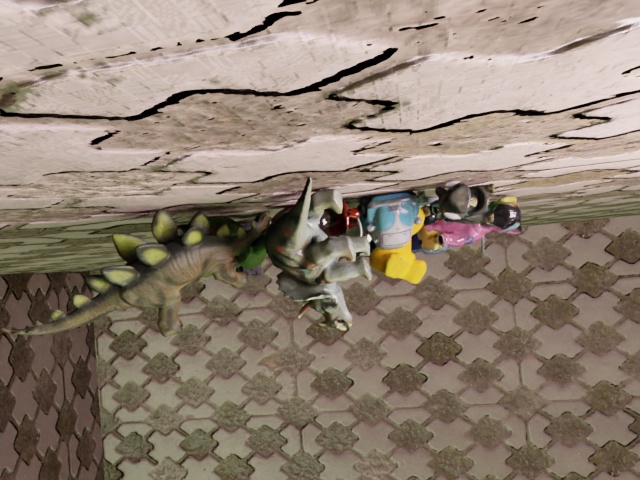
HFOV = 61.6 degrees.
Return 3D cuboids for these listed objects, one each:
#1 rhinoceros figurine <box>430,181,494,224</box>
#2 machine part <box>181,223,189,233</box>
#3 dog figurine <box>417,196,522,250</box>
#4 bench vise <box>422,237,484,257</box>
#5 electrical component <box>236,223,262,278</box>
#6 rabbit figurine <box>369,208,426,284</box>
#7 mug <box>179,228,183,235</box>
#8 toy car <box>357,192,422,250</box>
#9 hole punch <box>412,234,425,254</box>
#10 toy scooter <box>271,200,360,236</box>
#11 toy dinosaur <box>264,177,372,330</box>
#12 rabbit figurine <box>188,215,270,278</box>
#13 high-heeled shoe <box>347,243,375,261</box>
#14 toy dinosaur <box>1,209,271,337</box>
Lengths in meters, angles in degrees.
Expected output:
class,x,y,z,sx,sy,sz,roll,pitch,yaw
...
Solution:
class,x,y,z,sx,sy,sz,roll,pitch,yaw
rhinoceros figurine,0.253,-0.068,0.963,0.112,0.073,0.190,5,180,8
machine part,-0.246,-0.008,1.188,0.039,0.084,0.139,-34,172,27
dog figurine,0.352,-0.043,1.244,0.219,0.108,0.191,-7,177,-13
bench vise,0.351,-0.012,1.502,0.224,0.128,0.240,11,-161,16
electrical component,-0.177,0.026,1.294,0.058,0.134,0.115,-4,175,-16
rabbit figurine,0.189,-0.002,1.258,0.122,0.173,0.162,14,-167,-26
mug,-0.287,0.006,1.261,0.107,0.080,0.110,-13,178,-41
toy car,0.127,-0.032,1.021,0.109,0.103,0.161,-8,176,-8
hole punch,0.203,-0.009,1.420,0.092,0.142,0.116,-5,163,-44
toy scooter,0.002,-0.036,1.018,0.184,0.075,0.135,-7,176,-25
toy dinosaur,-0.024,0.018,0.924,0.192,0.131,0.404,-17,144,14
rabbit figurine,-0.170,0.005,1.132,0.159,0.121,0.170,-30,152,21
high-heeled shoe,0.122,-0.011,1.515,0.145,0.086,0.248,-26,150,0
toy dinosaur,-0.284,0.062,0.931,0.471,0.198,0.105,-34,-137,-17
